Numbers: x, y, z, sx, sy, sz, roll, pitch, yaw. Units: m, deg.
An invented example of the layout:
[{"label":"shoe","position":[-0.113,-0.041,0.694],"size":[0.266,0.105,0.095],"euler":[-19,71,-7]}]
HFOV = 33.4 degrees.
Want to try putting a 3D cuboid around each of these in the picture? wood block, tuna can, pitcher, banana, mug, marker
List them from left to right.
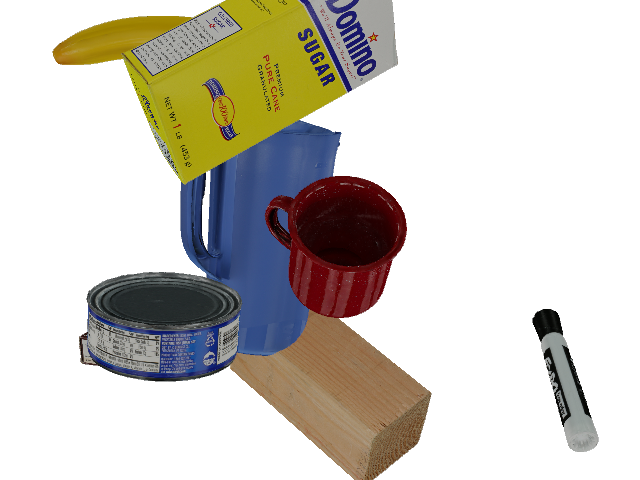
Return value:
[{"label":"banana","position":[-0.145,-0.177,0.970],"size":[0.198,0.037,0.069],"euler":[10,46,17]},{"label":"tuna can","position":[-0.087,0.047,0.598],"size":[0.086,0.034,0.086],"euler":[4,17,-1]},{"label":"pitcher","position":[-0.066,-0.008,1.112],"size":[0.149,0.243,0.145],"euler":[7,12,2]},{"label":"wood block","position":[0.007,0.148,1.133],"size":[0.090,0.090,0.206],"euler":[-31,55,-34]},{"label":"mug","position":[0.006,0.004,0.858],"size":[0.117,0.093,0.081],"euler":[26,-34,12]},{"label":"marker","position":[0.159,0.087,0.701],"size":[0.020,0.020,0.121],"euler":[0,37,-2]}]

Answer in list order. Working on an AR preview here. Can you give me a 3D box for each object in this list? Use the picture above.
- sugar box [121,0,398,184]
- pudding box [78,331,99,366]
[{"label":"sugar box","position":[-0.033,-0.118,0.699],"size":[0.176,0.048,0.093],"euler":[-29,-37,-12]},{"label":"pudding box","position":[-0.214,0.121,1.258],"size":[0.114,0.039,0.090],"euler":[3,14,16]}]
